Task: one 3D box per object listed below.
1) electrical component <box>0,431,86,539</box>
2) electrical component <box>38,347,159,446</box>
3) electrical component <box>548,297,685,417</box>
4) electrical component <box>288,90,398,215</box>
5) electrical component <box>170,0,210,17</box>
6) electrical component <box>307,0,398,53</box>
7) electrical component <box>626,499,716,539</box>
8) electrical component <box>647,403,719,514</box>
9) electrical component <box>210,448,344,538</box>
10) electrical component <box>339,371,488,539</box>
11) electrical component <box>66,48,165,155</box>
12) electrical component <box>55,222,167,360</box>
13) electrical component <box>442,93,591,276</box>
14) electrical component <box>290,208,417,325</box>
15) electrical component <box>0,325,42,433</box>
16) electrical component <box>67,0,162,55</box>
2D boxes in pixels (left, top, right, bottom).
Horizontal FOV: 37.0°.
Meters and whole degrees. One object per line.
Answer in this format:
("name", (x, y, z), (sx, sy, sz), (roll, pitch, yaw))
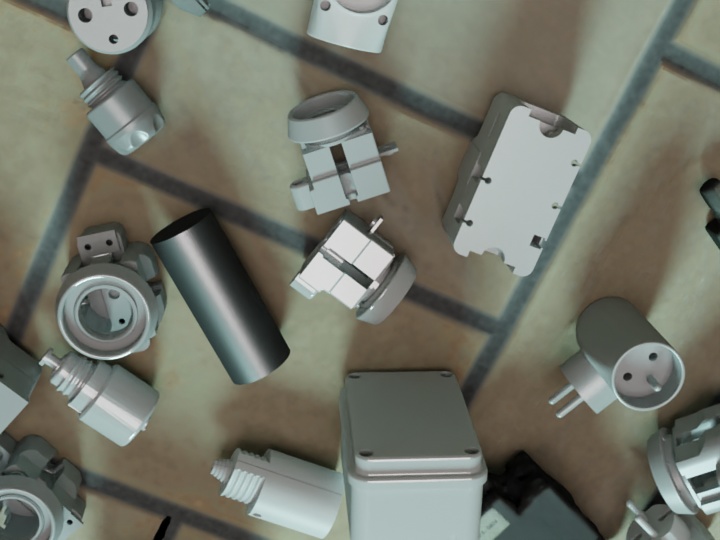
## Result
("electrical component", (-0.209, 0.144, 0.665), (0.058, 0.057, 0.078), (-41, 107, 9))
("electrical component", (-0.159, 0.074, 0.655), (0.078, 0.040, 0.040), (37, 102, -14))
("electrical component", (0.149, 0.061, 0.655), (0.079, 0.077, 0.043), (-40, 107, 8))
("electrical component", (-0.013, -0.069, 0.617), (0.066, 0.048, 0.055), (-18, 116, 2))
("electrical component", (-0.096, -0.176, 0.558), (0.051, 0.080, 0.080), (-42, 106, 4))
("electrical component", (-0.017, -0.166, 0.585), (0.079, 0.044, 0.077), (12, 107, -8))
("electrical component", (0.201, 0.180, 0.705), (0.047, 0.065, 0.076), (-42, 106, 9))
("electrical component", (0.221, 0.122, 0.686), (0.057, 0.078, 0.058), (-25, 109, 26))
("electrical component", (-0.055, 0.137, 0.683), (0.081, 0.043, 0.043), (21, 105, -11))
("electrical component", (0.029, 0.109, 0.644), (0.078, 0.113, 0.057), (-1, 111, -4))
("electrical component", (-0.140, -0.097, 0.604), (0.035, 0.035, 0.061), (-36, 105, 8))
("electrical component", (-0.146, 0.018, 0.629), (0.058, 0.057, 0.078), (-12, 109, -1))
("electrical component", (0.088, -0.051, 0.625), (0.050, 0.055, 0.089), (19, 106, -10))
("electrical component", (0.000, 0.000, 0.641), (0.055, 0.048, 0.066), (37, 101, -7))
("electrical component", (-0.294, 0.045, 0.624), (0.186, 0.060, 0.105), (41, 101, -15))
("electrical component", (-0.132, -0.141, 0.579), (0.045, 0.055, 0.045), (-1, 108, -4))
